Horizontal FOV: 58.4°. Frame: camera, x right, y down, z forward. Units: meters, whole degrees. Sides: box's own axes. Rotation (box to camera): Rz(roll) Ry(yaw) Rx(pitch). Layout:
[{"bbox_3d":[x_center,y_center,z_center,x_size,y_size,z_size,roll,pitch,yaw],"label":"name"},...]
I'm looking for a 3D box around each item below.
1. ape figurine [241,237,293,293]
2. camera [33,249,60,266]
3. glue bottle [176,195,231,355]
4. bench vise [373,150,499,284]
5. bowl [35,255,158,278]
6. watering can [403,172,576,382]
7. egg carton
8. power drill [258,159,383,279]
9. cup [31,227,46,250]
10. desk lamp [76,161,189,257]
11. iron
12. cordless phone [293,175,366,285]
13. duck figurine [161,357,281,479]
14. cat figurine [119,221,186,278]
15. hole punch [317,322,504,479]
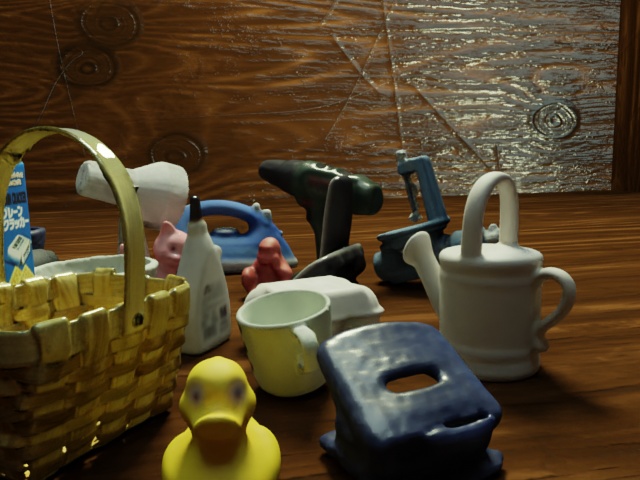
[{"bbox_3d":[-0.078,0.042,0.874,0.077,0.092,0.076,2,9,22],"label":"ape figurine"},{"bbox_3d":[-0.469,0.046,0.877,0.142,0.101,0.137,6,11,42],"label":"camera"},{"bbox_3d":[-0.135,0.036,0.644,0.037,0.173,0.078,2,9,23],"label":"glue bottle"},{"bbox_3d":[0.185,-0.034,0.910,0.207,0.220,0.122,1,9,16],"label":"bench vise"},{"bbox_3d":[-0.304,0.070,0.780,0.167,0.075,0.167,-1,8,0],"label":"bowl"},{"bbox_3d":[0.161,0.030,0.569,0.172,0.194,0.101,2,9,23],"label":"watering can"},{"bbox_3d":[-0.010,0.085,0.651,0.151,0.069,0.107,-6,9,-27],"label":"egg carton"},{"bbox_3d":[-0.006,-0.029,0.948,0.228,0.208,0.076,4,10,30],"label":"power drill"},{"bbox_3d":[-0.556,0.028,1.034,0.118,0.095,0.091,-5,9,-23],"label":"cup"},{"bbox_3d":[-0.330,-0.030,0.983,0.204,0.213,0.117,-9,11,-41],"label":"desk lamp"},{"bbox_3d":[-0.173,-0.013,1.094,0.258,0.141,0.118,-2,9,-7],"label":"iron"},{"bbox_3d":[0.007,0.003,0.806,0.094,0.185,0.148,2,9,23],"label":"cordless phone"},{"bbox_3d":[-0.066,0.118,0.376,0.077,0.086,0.104,-2,9,-8],"label":"duck figurine"},{"bbox_3d":[-0.254,0.028,0.908,0.128,0.118,0.067,-4,9,-15],"label":"cat figurine"},{"bbox_3d":[0.061,0.111,0.390,0.109,0.091,0.100,-5,9,-26],"label":"hole punch"}]
